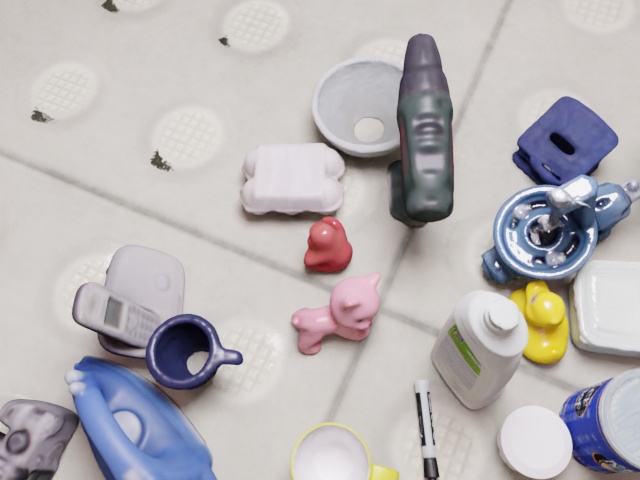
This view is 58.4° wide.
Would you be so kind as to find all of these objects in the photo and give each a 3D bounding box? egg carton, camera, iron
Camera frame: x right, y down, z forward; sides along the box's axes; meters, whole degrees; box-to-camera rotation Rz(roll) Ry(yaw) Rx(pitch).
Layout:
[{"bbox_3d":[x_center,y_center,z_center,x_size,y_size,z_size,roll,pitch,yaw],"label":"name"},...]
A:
[{"bbox_3d":[-0.039,-0.086,0.824,0.150,0.069,0.107,-1,68,4],"label":"egg carton"},{"bbox_3d":[-0.397,0.254,0.695,0.136,0.101,0.143,20,71,12],"label":"camera"},{"bbox_3d":[-0.238,0.223,0.674,0.119,0.141,0.258,-41,71,-12],"label":"iron"}]

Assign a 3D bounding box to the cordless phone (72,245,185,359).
[{"bbox_3d":[-0.240,0.065,0.714,0.094,0.185,0.147,-2,68,4],"label":"cordless phone"}]

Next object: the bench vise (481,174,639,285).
[{"bbox_3d":[0.302,-0.041,0.700,0.207,0.220,0.121,-42,71,-12],"label":"bench vise"}]

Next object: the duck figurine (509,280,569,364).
[{"bbox_3d":[0.280,0.099,0.718,0.077,0.086,0.104,-11,68,0],"label":"duck figurine"}]

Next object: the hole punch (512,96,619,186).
[{"bbox_3d":[0.341,-0.128,0.803,0.101,0.091,0.108,-38,70,-11],"label":"hole punch"}]

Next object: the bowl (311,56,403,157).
[{"bbox_3d":[0.072,-0.186,0.854,0.167,0.075,0.167,-1,68,4],"label":"bowl"}]

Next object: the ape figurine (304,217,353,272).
[{"bbox_3d":[0.007,0.003,0.773,0.078,0.092,0.076,-43,71,-13],"label":"ape figurine"}]

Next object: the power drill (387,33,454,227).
[{"bbox_3d":[0.130,-0.116,0.749,0.075,0.208,0.229,-3,68,3],"label":"power drill"}]

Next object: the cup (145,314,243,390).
[{"bbox_3d":[-0.148,0.149,0.723,0.117,0.095,0.092,5,68,6],"label":"cup"}]

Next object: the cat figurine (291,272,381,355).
[{"bbox_3d":[0.023,0.089,0.723,0.128,0.118,0.067,-18,68,-3],"label":"cat figurine"}]
